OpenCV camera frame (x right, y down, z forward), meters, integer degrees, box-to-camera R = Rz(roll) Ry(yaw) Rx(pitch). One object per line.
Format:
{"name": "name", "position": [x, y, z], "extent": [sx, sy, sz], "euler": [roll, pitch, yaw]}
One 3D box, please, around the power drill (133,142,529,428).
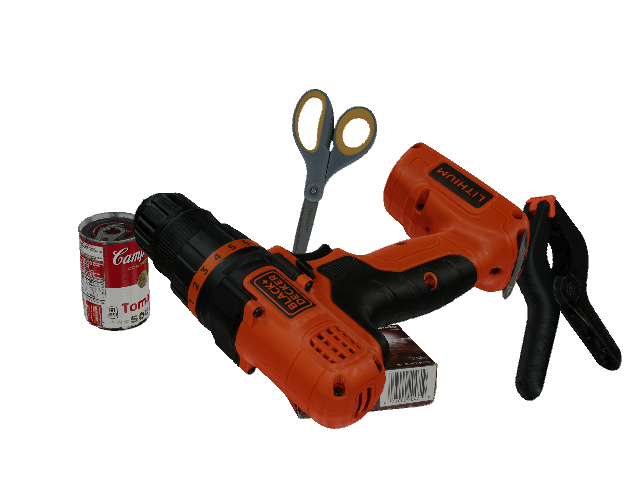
{"name": "power drill", "position": [0.011, 0.007, 0.605], "extent": [0.187, 0.057, 0.185], "euler": [-27, 52, -33]}

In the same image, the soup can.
{"name": "soup can", "position": [-0.207, 0.031, 1.074], "extent": [0.068, 0.102, 0.068], "euler": [2, 26, -1]}

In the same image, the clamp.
{"name": "clamp", "position": [0.195, 0.051, 0.911], "extent": [0.120, 0.171, 0.039], "euler": [-23, 6, -39]}

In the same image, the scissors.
{"name": "scissors", "position": [0.012, -0.057, 1.081], "extent": [0.096, 0.202, 0.016], "euler": [-2, -11, -1]}

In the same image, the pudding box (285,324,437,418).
{"name": "pudding box", "position": [0.024, 0.101, 0.842], "extent": [0.113, 0.039, 0.090], "euler": [-2, 17, -16]}
